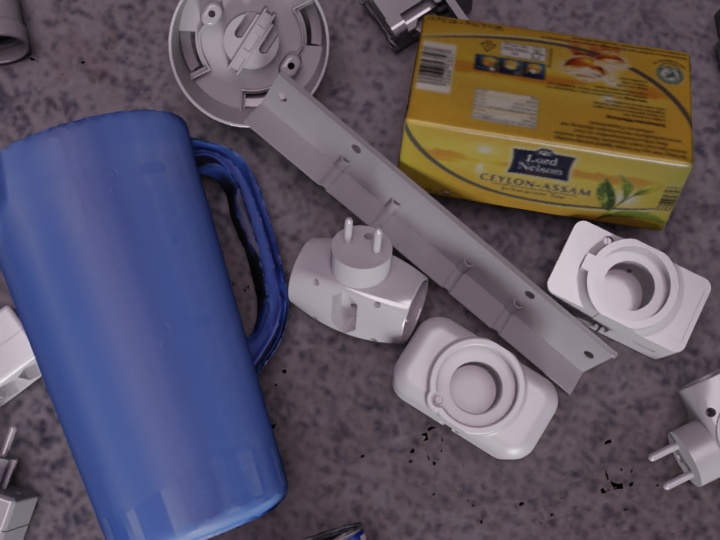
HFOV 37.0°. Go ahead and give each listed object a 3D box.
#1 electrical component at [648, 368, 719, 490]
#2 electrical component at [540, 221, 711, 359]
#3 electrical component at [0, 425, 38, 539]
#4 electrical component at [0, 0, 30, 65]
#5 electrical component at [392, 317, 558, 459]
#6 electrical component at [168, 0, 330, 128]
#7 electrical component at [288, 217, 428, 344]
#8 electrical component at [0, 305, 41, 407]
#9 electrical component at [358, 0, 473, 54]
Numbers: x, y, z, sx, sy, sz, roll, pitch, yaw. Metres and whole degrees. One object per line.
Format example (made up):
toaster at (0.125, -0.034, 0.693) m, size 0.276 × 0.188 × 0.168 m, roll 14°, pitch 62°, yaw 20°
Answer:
electrical component at (0.215, 0.106, 0.654) m, size 0.079 × 0.044 × 0.077 m, roll -25°, pitch 81°, yaw -4°
electrical component at (0.162, 0.013, 0.665) m, size 0.089 × 0.055 × 0.050 m, roll 26°, pitch 81°, yaw 5°
electrical component at (-0.232, 0.128, 0.653) m, size 0.066 × 0.047 × 0.076 m, roll 18°, pitch 83°, yaw 3°
electrical component at (-0.241, -0.165, 0.710) m, size 0.040 × 0.040 × 0.046 m, roll -12°, pitch 74°, yaw -1°
electrical component at (0.069, 0.072, 0.654) m, size 0.095 × 0.059 × 0.053 m, roll 32°, pitch 82°, yaw 6°
electrical component at (-0.069, -0.145, 0.679) m, size 0.099 × 0.064 × 0.099 m, roll -2°, pitch 110°, yaw -5°
electrical component at (0.000, 0.000, 0.654) m, size 0.077 × 0.079 × 0.043 m, roll 20°, pitch 48°, yaw 14°
electrical component at (-0.245, 0.049, 0.668) m, size 0.083 × 0.047 × 0.075 m, roll -38°, pitch 82°, yaw -6°
electrical component at (0.036, -0.180, 0.708) m, size 0.064 × 0.042 × 0.081 m, roll -32°, pitch 81°, yaw -3°
